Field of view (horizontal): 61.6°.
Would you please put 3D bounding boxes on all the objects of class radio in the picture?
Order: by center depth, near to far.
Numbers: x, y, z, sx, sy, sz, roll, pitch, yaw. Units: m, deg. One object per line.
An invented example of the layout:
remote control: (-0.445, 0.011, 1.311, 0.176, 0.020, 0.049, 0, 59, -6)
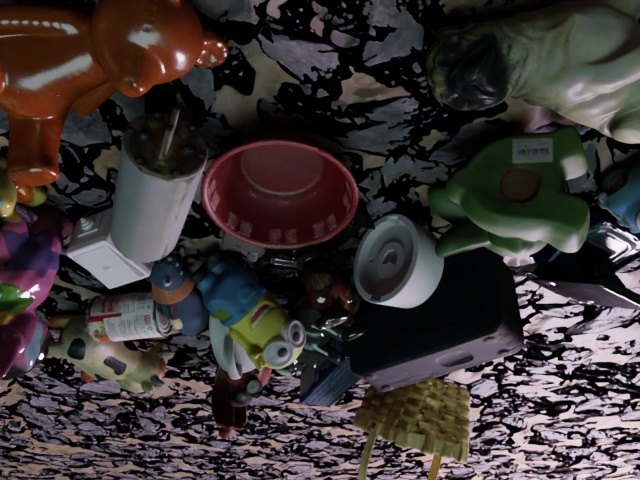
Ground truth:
radio: (0.146, 0.109, 0.716, 0.230, 0.131, 0.073, -28, 132, 30)

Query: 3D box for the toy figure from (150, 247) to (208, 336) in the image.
toy figure: (-0.191, 0.072, 0.721, 0.058, 0.064, 0.154, -15, 137, -4)

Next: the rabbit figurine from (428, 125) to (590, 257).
rabbit figurine: (0.199, -0.021, 0.573, 0.159, 0.121, 0.170, -9, 156, 17)

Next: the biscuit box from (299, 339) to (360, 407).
biscuit box: (0.029, 0.216, 0.907, 0.063, 0.059, 0.202, 16, 139, -17)

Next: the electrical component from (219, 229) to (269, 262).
electrical component: (-0.092, -0.006, 0.659, 0.063, 0.021, 0.094, 9, 141, -11)

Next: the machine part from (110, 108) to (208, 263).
machine part: (-0.168, -0.047, 0.546, 0.079, 0.079, 0.243, 14, 147, -17)

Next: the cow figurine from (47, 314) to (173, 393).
cow figurine: (-0.324, 0.183, 0.851, 0.127, 0.085, 0.194, -8, 140, 19)

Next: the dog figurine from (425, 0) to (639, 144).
dog figurine: (0.202, -0.133, 0.458, 0.191, 0.121, 0.172, -6, 140, 30)

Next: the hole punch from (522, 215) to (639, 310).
hole punch: (0.338, 0.030, 0.669, 0.142, 0.092, 0.116, 19, 168, -26)

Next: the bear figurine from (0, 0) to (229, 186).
bear figurine: (-0.181, -0.130, 0.425, 0.196, 0.132, 0.120, -4, 156, 14)

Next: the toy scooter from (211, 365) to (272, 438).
toy scooter: (-0.134, 0.244, 0.882, 0.075, 0.135, 0.184, 20, 136, -21)

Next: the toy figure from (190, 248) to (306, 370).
toy figure: (-0.091, 0.092, 0.708, 0.082, 0.089, 0.180, -44, 98, 2)

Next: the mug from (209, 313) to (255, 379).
mug: (-0.127, 0.138, 0.780, 0.081, 0.110, 0.107, -3, 128, 10)

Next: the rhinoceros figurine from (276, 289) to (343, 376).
rhinoceros figurine: (-0.021, 0.148, 0.811, 0.112, 0.073, 0.190, 6, 141, -10)

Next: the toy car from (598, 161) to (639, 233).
toy car: (0.380, -0.048, 0.545, 0.109, 0.103, 0.162, 32, 130, -32)

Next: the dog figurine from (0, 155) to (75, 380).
dog figurine: (-0.350, 0.042, 0.564, 0.109, 0.219, 0.191, -13, 141, 10)

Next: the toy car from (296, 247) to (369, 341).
toy car: (0.023, 0.071, 0.665, 0.053, 0.089, 0.202, -25, 158, 8)

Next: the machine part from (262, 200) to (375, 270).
machine part: (-0.001, -0.002, 0.644, 0.139, 0.039, 0.084, -34, 142, 32)
